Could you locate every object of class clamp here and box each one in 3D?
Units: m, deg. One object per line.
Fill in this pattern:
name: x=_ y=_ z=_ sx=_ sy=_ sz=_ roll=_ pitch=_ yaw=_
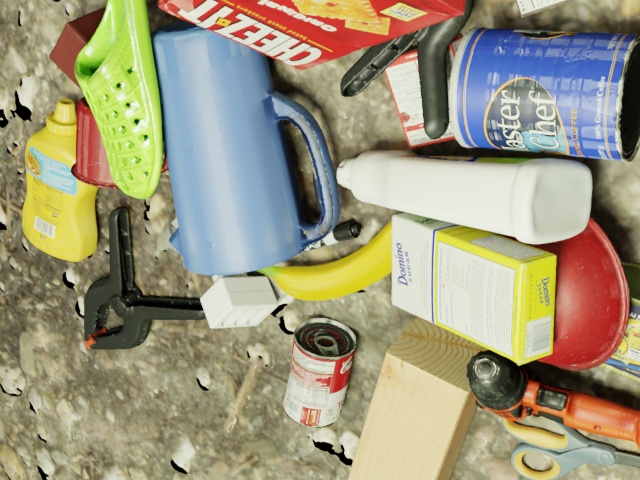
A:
clamp: x=-0.234 y=0.063 z=1.279 sx=0.210 sy=0.036 sz=0.164 roll=-35 pitch=92 yaw=40
clamp: x=0.092 y=-0.174 z=0.918 sx=0.120 sy=0.039 sz=0.172 roll=38 pitch=115 yaw=28

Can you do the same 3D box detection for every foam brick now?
foam brick: x=-0.233 y=-0.202 z=1.115 sx=0.051 sy=0.078 sz=0.053 roll=45 pitch=129 yaw=2

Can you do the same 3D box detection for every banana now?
banana: x=0.027 y=0.025 z=1.085 sx=0.198 sy=0.037 sz=0.069 roll=-20 pitch=137 yaw=31

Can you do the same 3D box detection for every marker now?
marker: x=-0.007 y=0.001 z=1.117 sx=0.121 sy=0.020 sz=0.020 roll=-16 pitch=105 yaw=37

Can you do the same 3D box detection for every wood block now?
wood block: x=0.101 y=0.192 z=1.104 sx=0.091 sy=0.090 sz=0.206 roll=26 pitch=124 yaw=18

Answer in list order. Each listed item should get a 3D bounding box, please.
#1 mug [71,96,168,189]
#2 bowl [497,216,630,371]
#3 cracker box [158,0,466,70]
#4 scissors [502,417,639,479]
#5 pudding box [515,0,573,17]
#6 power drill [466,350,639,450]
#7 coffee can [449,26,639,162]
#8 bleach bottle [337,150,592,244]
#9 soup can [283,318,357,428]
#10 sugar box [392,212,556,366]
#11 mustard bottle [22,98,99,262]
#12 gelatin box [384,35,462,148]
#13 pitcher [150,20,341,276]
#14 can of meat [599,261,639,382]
mug: x=-0.210 y=-0.107 z=1.145 sx=0.117 sy=0.093 sz=0.081 roll=17 pitch=117 yaw=20
bowl: x=0.194 y=0.046 z=0.952 sx=0.162 sy=0.055 sz=0.162 roll=29 pitch=126 yaw=48
cracker box: x=-0.008 y=-0.216 z=0.882 sx=0.214 sy=0.163 sz=0.072 roll=-9 pitch=67 yaw=50
scissors: x=0.273 y=0.225 z=1.060 sx=0.202 sy=0.016 sz=0.096 roll=23 pitch=125 yaw=21
pudding box: x=0.200 y=-0.239 z=0.852 sx=0.114 sy=0.039 sz=0.090 roll=-11 pitch=110 yaw=38
power drill: x=0.230 y=0.148 z=0.964 sx=0.188 sy=0.184 sz=0.057 roll=14 pitch=81 yaw=22
coffee can: x=0.190 y=-0.121 z=0.877 sx=0.140 sy=0.102 sz=0.103 roll=9 pitch=118 yaw=28
bleach bottle: x=0.108 y=-0.048 z=0.948 sx=0.251 sy=0.102 sz=0.068 roll=11 pitch=102 yaw=44
soup can: x=-0.002 y=0.145 z=1.157 sx=0.069 sy=0.068 sz=0.102 roll=23 pitch=125 yaw=20
sugar box: x=0.132 y=0.037 z=0.948 sx=0.176 sy=0.048 sz=0.093 roll=27 pitch=123 yaw=55
mustard bottle: x=-0.298 y=-0.074 z=1.234 sx=0.096 sy=0.058 sz=0.192 roll=28 pitch=126 yaw=23
gelatin box: x=0.105 y=-0.133 z=0.970 sx=0.073 sy=0.030 sz=0.089 roll=-10 pitch=106 yaw=35
pitcher: x=-0.082 y=-0.096 z=1.051 sx=0.145 sy=0.149 sz=0.243 roll=28 pitch=132 yaw=62
can of meat: x=0.295 y=0.079 z=0.945 sx=0.102 sy=0.057 sz=0.084 roll=22 pitch=126 yaw=21
